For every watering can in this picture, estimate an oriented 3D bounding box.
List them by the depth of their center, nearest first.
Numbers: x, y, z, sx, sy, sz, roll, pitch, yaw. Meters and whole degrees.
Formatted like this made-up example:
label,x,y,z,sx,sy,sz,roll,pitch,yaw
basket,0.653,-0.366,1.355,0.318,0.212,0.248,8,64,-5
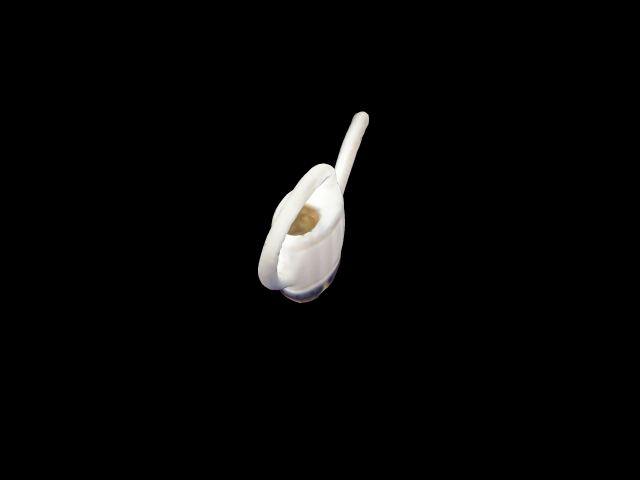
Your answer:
label,x,y,z,sx,sy,sz,roll,pitch,yaw
watering can,0.003,-0.043,0.850,0.104,0.355,0.219,22,-37,17
